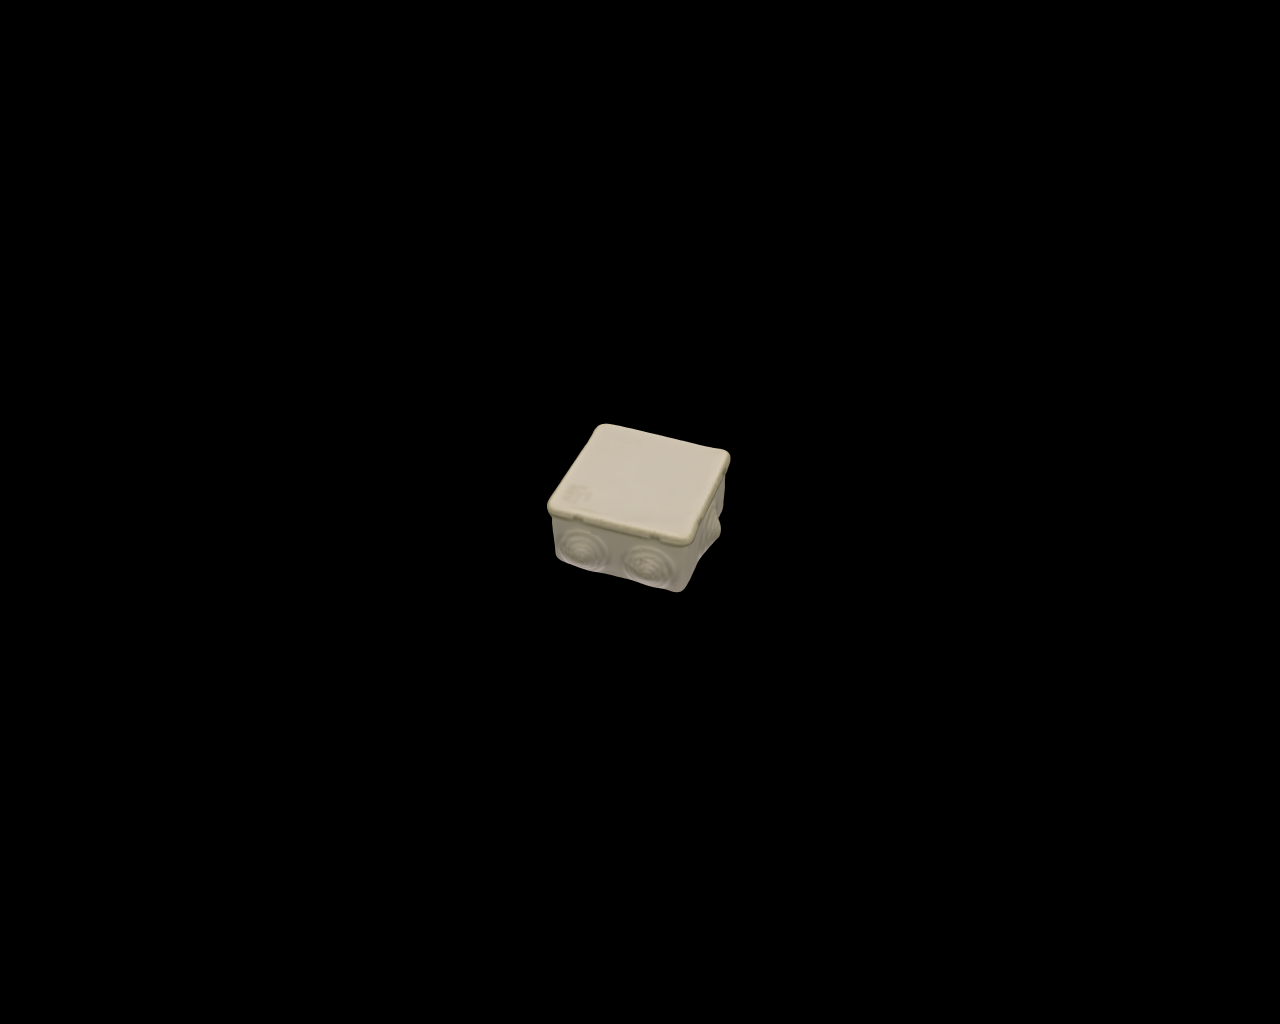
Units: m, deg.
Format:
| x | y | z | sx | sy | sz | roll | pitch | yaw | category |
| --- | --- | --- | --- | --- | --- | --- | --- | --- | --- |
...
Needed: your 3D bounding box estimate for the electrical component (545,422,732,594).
| x | y | z | sx | sy | sz | roll | pitch | yaw | category |
| --- | --- | --- | --- | --- | --- | --- | --- | --- | --- |
| 0.001 | -0.003 | 0.650 | 0.100 | 0.048 | 0.100 | 14 | 44 | 15 | electrical component |
